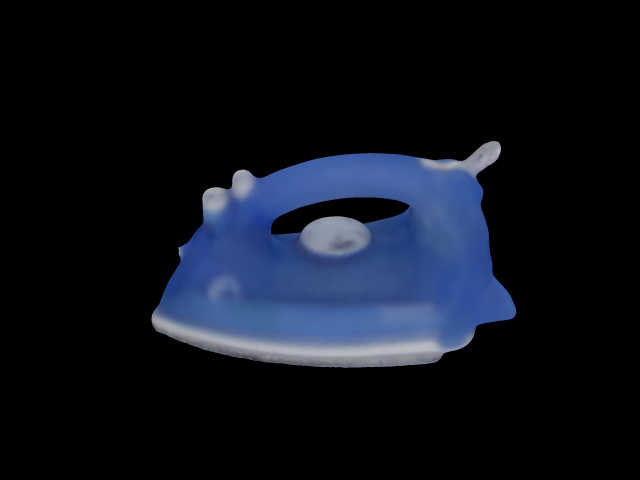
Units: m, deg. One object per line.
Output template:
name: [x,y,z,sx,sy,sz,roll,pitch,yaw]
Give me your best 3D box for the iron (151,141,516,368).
iron: [0.004,0.001,0.400,0.258,0.141,0.118,-3,32,-5]
